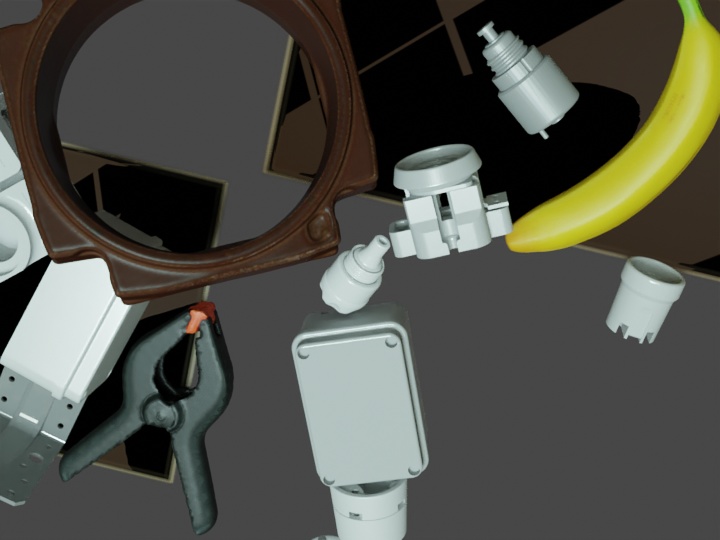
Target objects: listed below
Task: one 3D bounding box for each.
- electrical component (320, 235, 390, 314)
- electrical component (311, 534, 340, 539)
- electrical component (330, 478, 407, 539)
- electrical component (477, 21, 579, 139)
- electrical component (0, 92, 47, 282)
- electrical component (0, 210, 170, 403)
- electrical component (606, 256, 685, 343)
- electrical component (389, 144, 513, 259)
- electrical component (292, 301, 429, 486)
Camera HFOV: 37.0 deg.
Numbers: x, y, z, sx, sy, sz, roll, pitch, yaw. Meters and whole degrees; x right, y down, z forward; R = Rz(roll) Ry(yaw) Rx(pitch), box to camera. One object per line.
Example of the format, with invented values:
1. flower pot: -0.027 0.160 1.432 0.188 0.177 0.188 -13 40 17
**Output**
1. electrical component: 0.000 0.000 0.715 0.035 0.035 0.061 34 129 -6
2. electrical component: -0.024 0.227 0.784 0.048 0.062 0.048 2 108 5
3. electrical component: 0.007 0.166 0.766 0.055 0.055 0.047 -2 112 6
4. electrical component: 0.102 -0.121 0.670 0.040 0.040 0.078 -38 101 15
5. electrical component: -0.292 -0.028 0.725 0.186 0.060 0.105 -27 104 13
6. electrical component: -0.179 0.024 0.716 0.057 0.078 0.113 30 99 -2
7. electrical component: 0.187 0.020 0.710 0.040 0.040 0.046 17 114 -1
8. electrical component: 0.054 -0.046 0.691 0.078 0.058 0.057 -12 109 9
9. electrical component: 0.002 0.086 0.738 0.078 0.057 0.113 -8 107 8
